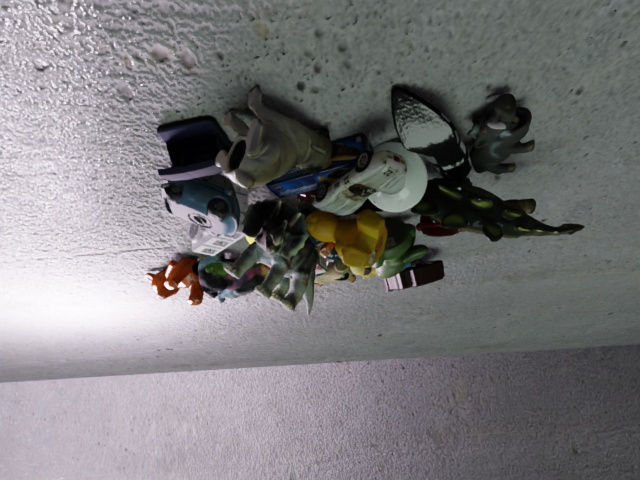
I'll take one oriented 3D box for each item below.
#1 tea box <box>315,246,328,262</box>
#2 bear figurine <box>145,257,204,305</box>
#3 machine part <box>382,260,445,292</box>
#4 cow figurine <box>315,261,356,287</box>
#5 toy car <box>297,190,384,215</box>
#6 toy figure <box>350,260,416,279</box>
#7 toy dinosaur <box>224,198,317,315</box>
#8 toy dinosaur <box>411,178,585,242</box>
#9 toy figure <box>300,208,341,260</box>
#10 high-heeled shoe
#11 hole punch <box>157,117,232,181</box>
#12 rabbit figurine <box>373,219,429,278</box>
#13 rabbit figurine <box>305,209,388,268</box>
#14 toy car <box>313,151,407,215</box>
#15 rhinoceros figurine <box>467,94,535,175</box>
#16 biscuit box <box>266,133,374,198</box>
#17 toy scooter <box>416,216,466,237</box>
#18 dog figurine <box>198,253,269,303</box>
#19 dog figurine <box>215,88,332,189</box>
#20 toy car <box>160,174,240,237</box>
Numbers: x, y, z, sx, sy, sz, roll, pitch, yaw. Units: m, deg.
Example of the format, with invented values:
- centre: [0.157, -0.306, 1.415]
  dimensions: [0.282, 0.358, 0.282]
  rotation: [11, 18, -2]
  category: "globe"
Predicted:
- centre: [-0.060, 0.010, 1.327]
  dimensions: [0.170, 0.068, 0.098]
  rotation: [-1, 157, -5]
  category: "tea box"
- centre: [-0.403, 0.123, 1.470]
  dimensions: [0.196, 0.132, 0.120]
  rotation: [-24, 125, 31]
  category: "bear figurine"
- centre: [0.266, 0.101, 1.530]
  dimensions: [0.179, 0.056, 0.179]
  rotation: [-14, 180, 0]
  category: "machine part"
- centre: [-0.007, 0.087, 1.497]
  dimensions: [0.195, 0.085, 0.127]
  rotation: [-7, 163, 13]
  category: "cow figurine"
- centre: [0.049, -0.090, 1.127]
  dimensions: [0.202, 0.053, 0.089]
  rotation: [8, 170, -29]
  category: "toy car"
- centre: [0.168, 0.051, 1.446]
  dimensions: [0.180, 0.082, 0.089]
  rotation: [-5, 156, 8]
  category: "toy figure"
- centre: [-0.066, 0.039, 1.141]
  dimensions: [0.131, 0.192, 0.404]
  rotation: [32, 175, 25]
  category: "toy dinosaur"
- centre: [0.265, -0.073, 1.053]
  dimensions: [0.472, 0.105, 0.198]
  rotation: [14, -170, 19]
  category: "toy dinosaur"
- centre: [-0.002, -0.005, 1.240]
  dimensions: [0.058, 0.064, 0.154]
  rotation: [-27, 115, 28]
  category: "toy figure"
- centre: [0.197, -0.190, 0.941]
  dimensions: [0.086, 0.145, 0.248]
  rotation: [-26, 121, 23]
  category: "high-heeled shoe"
- centre: [-0.212, -0.140, 0.927]
  dimensions: [0.142, 0.092, 0.115]
  rotation: [-12, 160, 9]
  category: "hole punch"
- centre: [0.179, 0.023, 1.343]
  dimensions: [0.159, 0.121, 0.170]
  rotation: [-23, 144, -10]
  category: "rabbit figurine"
- centre: [0.055, -0.020, 1.157]
  dimensions: [0.173, 0.121, 0.162]
  rotation: [18, -174, 16]
  category: "rabbit figurine"
- centre: [0.066, -0.096, 0.952]
  dimensions: [0.073, 0.056, 0.202]
  rotation: [16, 147, -34]
  category: "toy car"
- centre: [0.312, -0.184, 0.939]
  dimensions: [0.112, 0.073, 0.190]
  rotation: [5, 159, 5]
  category: "rhinoceros figurine"
- centre: [-0.002, -0.135, 1.002]
  dimensions: [0.203, 0.063, 0.059]
  rotation: [-13, 154, 20]
  category: "biscuit box"
- centre: [0.288, -0.052, 1.237]
  dimensions: [0.135, 0.075, 0.183]
  rotation: [-7, 162, 10]
  category: "toy scooter"
- centre: [-0.194, 0.087, 1.445]
  dimensions: [0.219, 0.108, 0.191]
  rotation: [-13, 153, 11]
  category: "dog figurine"
- centre: [-0.057, -0.131, 0.875]
  dimensions: [0.190, 0.172, 0.121]
  rotation: [23, 156, -34]
  category: "dog figurine"
- centre: [-0.219, -0.081, 1.036]
  dimensions: [0.162, 0.103, 0.109]
  rotation: [24, 153, -1]
  category: "toy car"
